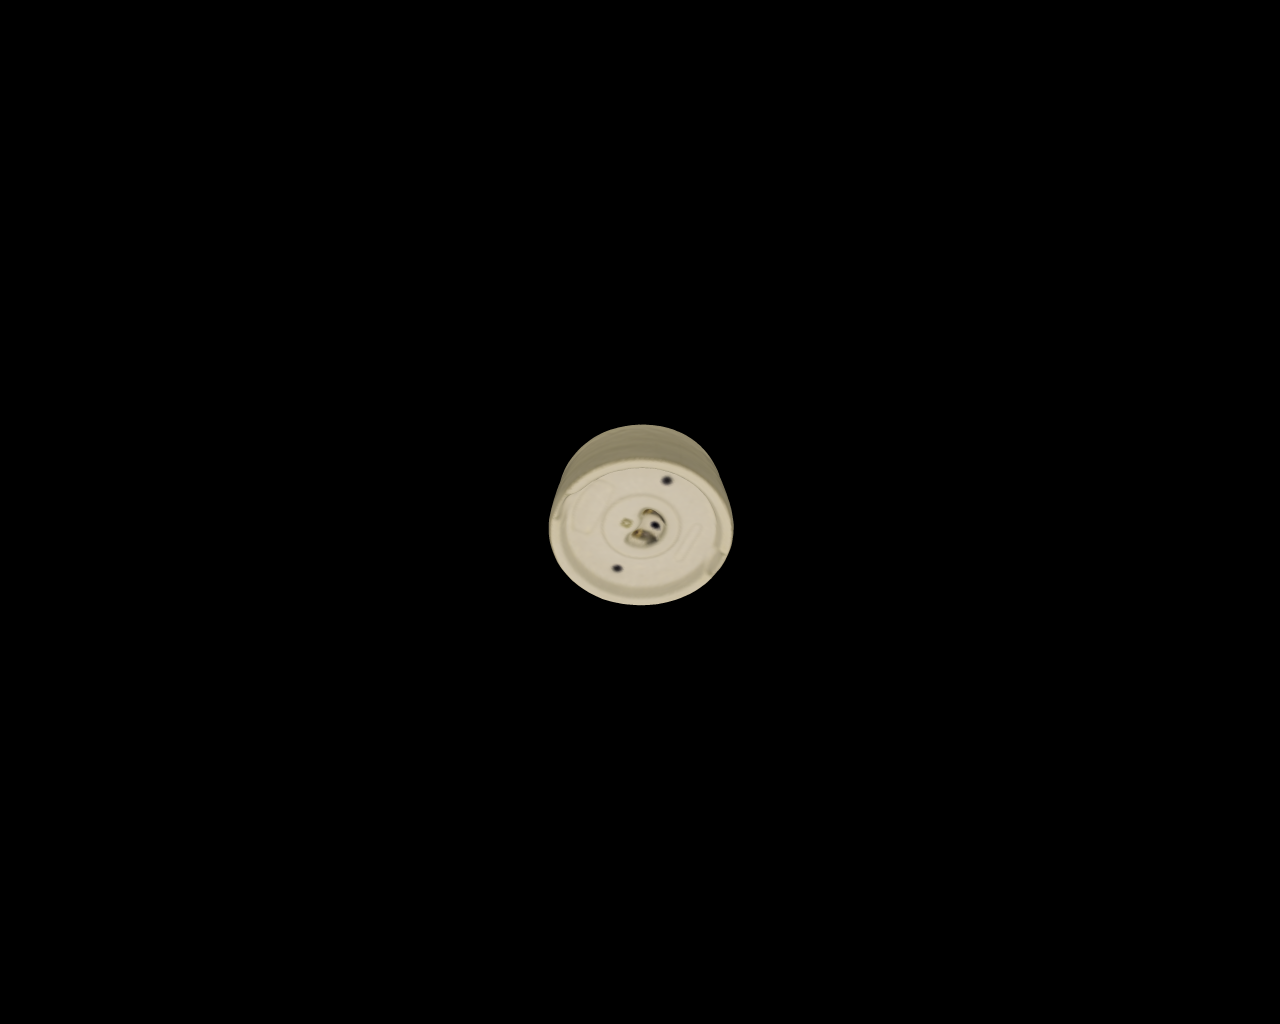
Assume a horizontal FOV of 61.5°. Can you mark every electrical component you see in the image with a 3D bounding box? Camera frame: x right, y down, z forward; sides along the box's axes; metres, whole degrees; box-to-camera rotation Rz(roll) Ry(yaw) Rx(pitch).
[{"bbox_3d":[0.001,-0.003,0.650,0.108,0.108,0.060,0,35,0],"label":"electrical component"}]
